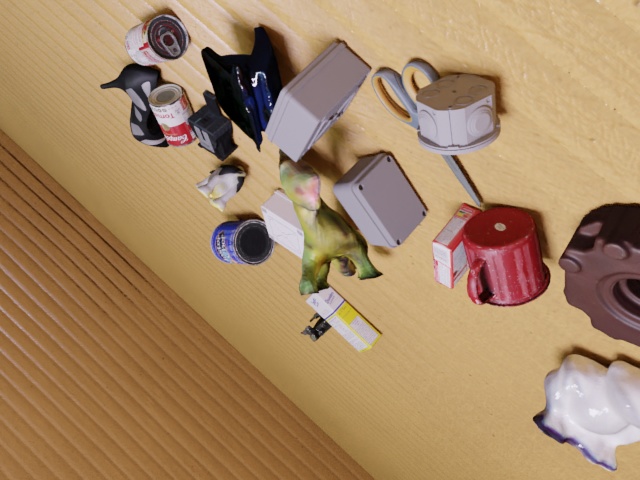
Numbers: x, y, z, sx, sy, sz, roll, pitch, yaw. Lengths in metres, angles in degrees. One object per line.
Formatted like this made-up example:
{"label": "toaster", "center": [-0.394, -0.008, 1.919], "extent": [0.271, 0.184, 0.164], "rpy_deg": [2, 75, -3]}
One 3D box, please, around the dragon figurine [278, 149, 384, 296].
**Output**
{"label": "dragon figurine", "center": [0.002, -0.041, 0.809], "extent": [0.122, 0.243, 0.409], "rpy_deg": [-19, -2, 3]}

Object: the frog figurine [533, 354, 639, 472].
{"label": "frog figurine", "center": [0.373, 0.199, 0.660], "extent": [0.139, 0.156, 0.123], "rpy_deg": [42, 31, 22]}
